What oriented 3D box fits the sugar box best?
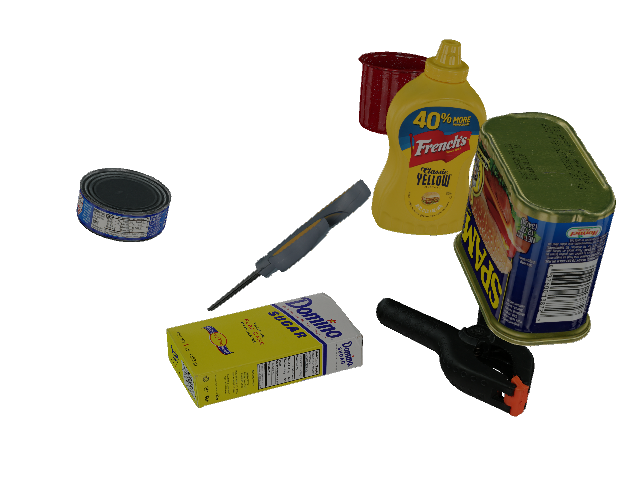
[{"bbox_3d":[-0.055,0.106,1.063,0.176,0.048,0.093,-15,32,-20],"label":"sugar box"}]

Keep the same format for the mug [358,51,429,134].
[{"bbox_3d":[0.096,-0.177,1.275,0.093,0.081,0.117,20,28,34],"label":"mug"}]

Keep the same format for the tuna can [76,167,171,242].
[{"bbox_3d":[-0.186,-0.034,1.008,0.086,0.034,0.086,12,29,-7],"label":"tuna can"}]

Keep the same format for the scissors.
[{"bbox_3d":[-0.041,0.022,0.797,0.202,0.016,0.096,-39,4,31],"label":"scissors"}]

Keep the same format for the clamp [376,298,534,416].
[{"bbox_3d":[0.139,0.088,0.929,0.120,0.039,0.172,-17,37,-24],"label":"clamp"}]

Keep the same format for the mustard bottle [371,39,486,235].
[{"bbox_3d":[0.110,-0.100,1.032,0.096,0.192,0.058,3,28,-9],"label":"mustard bottle"}]

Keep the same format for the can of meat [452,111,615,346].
[{"bbox_3d":[0.113,-0.009,0.570,0.057,0.084,0.102,-3,37,-10],"label":"can of meat"}]
